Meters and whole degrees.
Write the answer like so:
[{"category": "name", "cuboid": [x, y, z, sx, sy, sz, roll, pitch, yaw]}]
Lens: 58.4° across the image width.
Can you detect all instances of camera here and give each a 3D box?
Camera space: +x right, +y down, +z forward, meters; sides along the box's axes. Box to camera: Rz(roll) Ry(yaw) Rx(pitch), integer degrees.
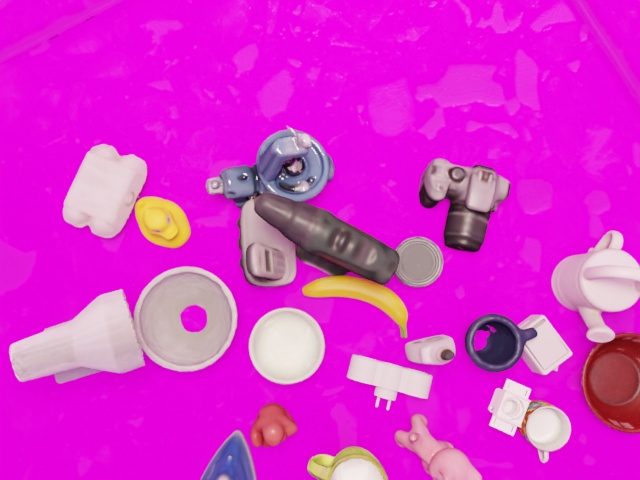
[{"category": "camera", "cuboid": [0.238, -0.056, 0.963, 0.143, 0.101, 0.137, 14, 83, 1]}]

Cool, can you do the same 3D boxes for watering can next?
[{"category": "watering can", "cuboid": [0.454, 0.072, 0.904, 0.101, 0.194, 0.173, -7, 83, -1]}]

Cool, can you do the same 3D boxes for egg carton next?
[{"category": "egg carton", "cuboid": [-0.363, -0.083, 0.973, 0.107, 0.069, 0.150, 21, 83, 2]}]

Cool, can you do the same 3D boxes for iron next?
[{"category": "iron", "cuboid": [-0.157, 0.436, 0.877, 0.118, 0.141, 0.258, 8, 83, 0]}]

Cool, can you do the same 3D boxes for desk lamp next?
[{"category": "desk lamp", "cuboid": [-0.353, 0.159, 0.871, 0.203, 0.213, 0.118, -18, 83, -3]}]

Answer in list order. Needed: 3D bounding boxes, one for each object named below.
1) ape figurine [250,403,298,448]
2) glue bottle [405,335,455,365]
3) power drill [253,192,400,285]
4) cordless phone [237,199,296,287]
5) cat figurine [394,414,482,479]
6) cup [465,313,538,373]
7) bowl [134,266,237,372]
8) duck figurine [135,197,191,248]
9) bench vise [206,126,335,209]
[{"category": "ape figurine", "cuboid": [-0.075, 0.305, 0.919, 0.078, 0.092, 0.076, 3, 83, 0]}, {"category": "glue bottle", "cuboid": [0.183, 0.176, 0.898, 0.078, 0.173, 0.037, -11, 83, -2]}, {"category": "power drill", "cuboid": [0.008, 0.003, 0.898, 0.229, 0.208, 0.076, 24, 83, 2]}, {"category": "cordless phone", "cuboid": [-0.089, 0.000, 0.909, 0.094, 0.185, 0.147, -8, 83, -1]}, {"category": "cat figurine", "cuboid": [0.186, 0.345, 0.905, 0.128, 0.117, 0.067, 41, 84, 4]}, {"category": "cup", "cuboid": [0.287, 0.163, 0.940, 0.118, 0.095, 0.092, -15, 83, -2]}, {"category": "bowl", "cuboid": [-0.215, 0.129, 0.947, 0.167, 0.074, 0.167, 0, 83, -1]}, {"category": "duck figurine", "cuboid": [-0.271, -0.034, 0.960, 0.104, 0.086, 0.077, 42, 84, 4]}, {"category": "bench vise", "cuboid": [-0.074, -0.103, 0.904, 0.207, 0.219, 0.121, -32, 84, -4]}]
